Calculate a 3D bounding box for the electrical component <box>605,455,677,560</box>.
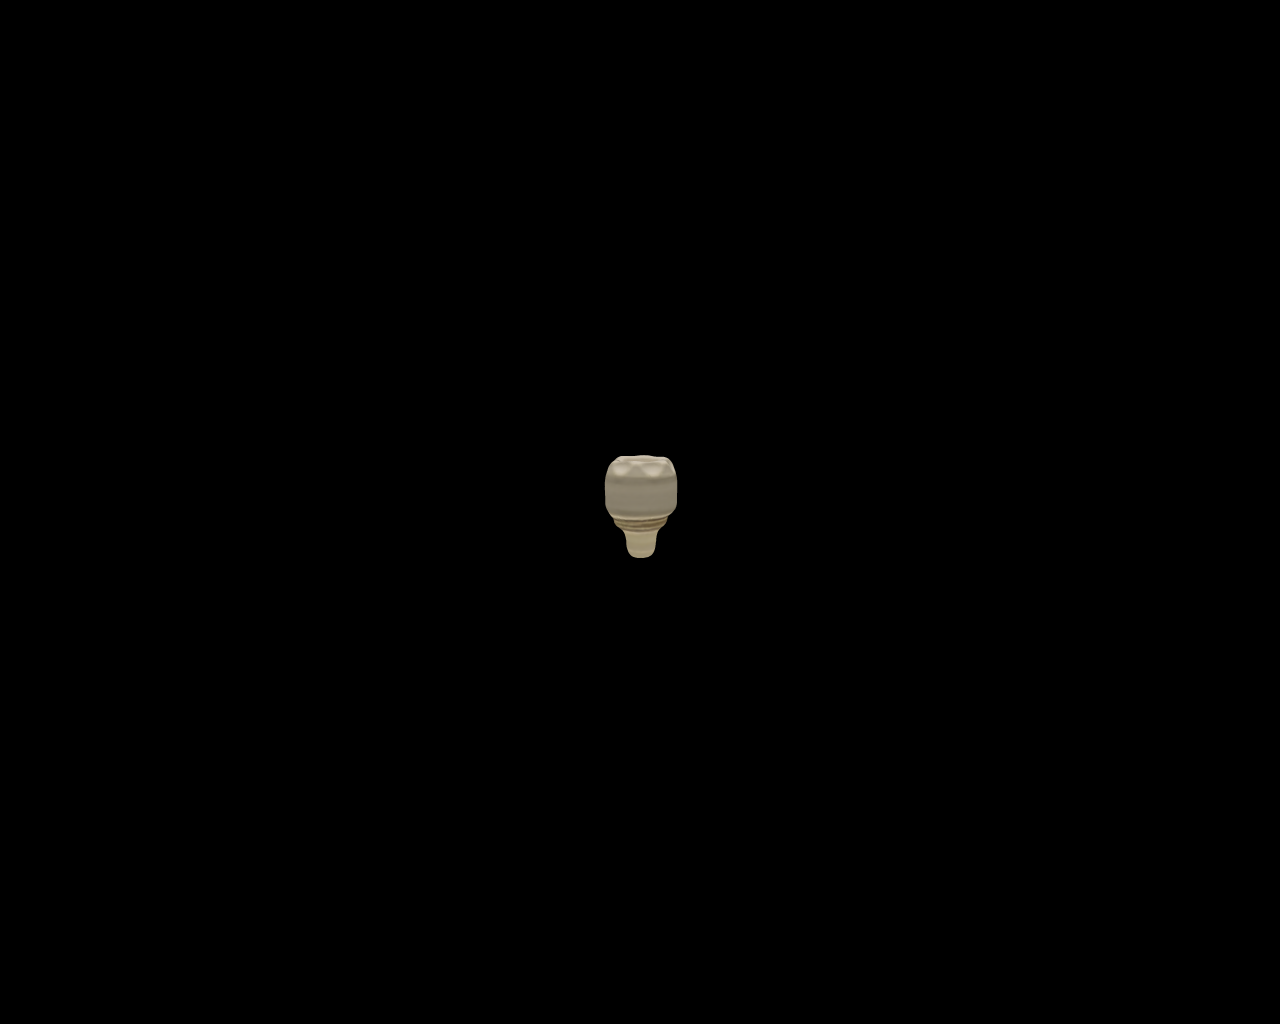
[{"bbox_3d":[0.001,-0.003,0.650,0.043,0.062,0.043,0,10,0],"label":"electrical component"}]
